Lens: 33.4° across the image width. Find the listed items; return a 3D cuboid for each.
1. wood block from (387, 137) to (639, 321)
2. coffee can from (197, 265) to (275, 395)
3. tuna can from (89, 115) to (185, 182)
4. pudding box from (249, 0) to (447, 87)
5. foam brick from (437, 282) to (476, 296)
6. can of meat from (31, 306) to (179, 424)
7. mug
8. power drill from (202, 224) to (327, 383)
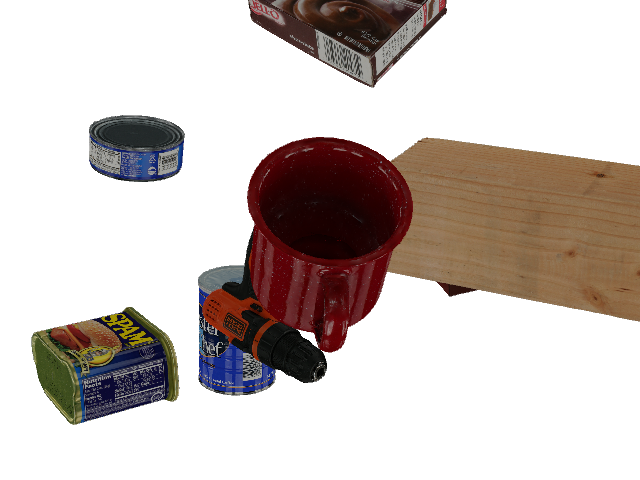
[{"bbox_3d":[0.158,-0.014,0.819,0.206,0.090,0.090,11,26,27],"label":"wood block"},{"bbox_3d":[-0.107,0.115,1.383,0.103,0.140,0.103,2,19,-1],"label":"coffee can"},{"bbox_3d":[-0.167,-0.084,0.971,0.086,0.034,0.086,6,25,-3],"label":"tuna can"},{"bbox_3d":[0.019,-0.168,0.745,0.114,0.090,0.039,34,-23,21],"label":"pudding box"},{"bbox_3d":[0.143,0.007,1.085,0.053,0.078,0.051,-13,29,-13],"label":"foam brick"},{"bbox_3d":[-0.172,0.098,0.841,0.083,0.057,0.102,-13,22,-30],"label":"can of meat"},{"bbox_3d":[0.003,0.010,0.617,0.093,0.117,0.081,-2,-36,-9],"label":"mug"},{"bbox_3d":[-0.040,0.042,1.160,0.185,0.188,0.057,27,11,38],"label":"power drill"}]
